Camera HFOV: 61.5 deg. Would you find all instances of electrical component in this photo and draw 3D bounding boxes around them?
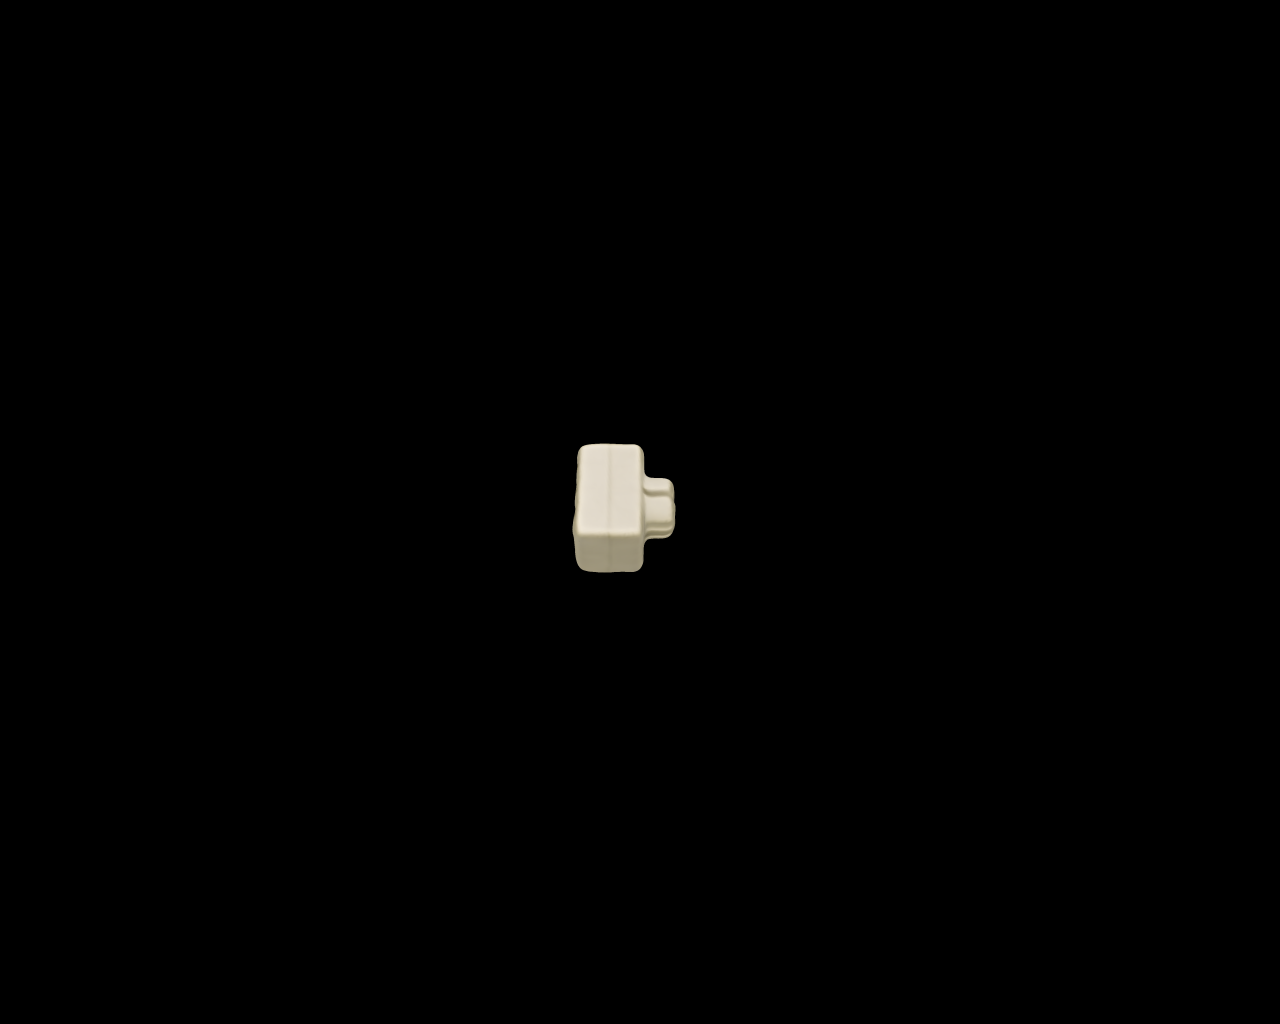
[{"bbox_3d":[0.001,-0.003,0.650,0.077,0.066,0.047,0,-32,0],"label":"electrical component"}]
